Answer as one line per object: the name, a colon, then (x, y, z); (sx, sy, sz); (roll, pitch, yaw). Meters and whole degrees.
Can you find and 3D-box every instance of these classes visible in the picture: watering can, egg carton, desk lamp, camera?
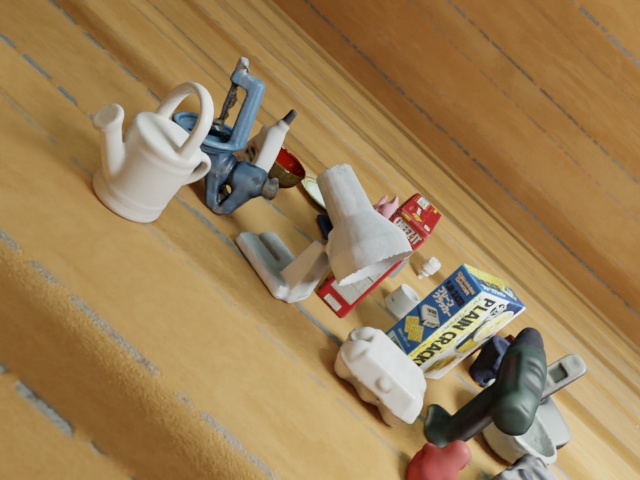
watering can: (-0.210, -0.122, 0.747); (0.101, 0.193, 0.173); (48, 23, 11)
egg carton: (0.091, 0.201, 0.852); (0.150, 0.069, 0.107); (44, 22, 0)
desk lamp: (0.008, 0.003, 0.870); (0.203, 0.213, 0.118); (51, 23, 18)
camera: (0.313, 0.398, 0.840); (0.144, 0.100, 0.136); (9, 41, -55)

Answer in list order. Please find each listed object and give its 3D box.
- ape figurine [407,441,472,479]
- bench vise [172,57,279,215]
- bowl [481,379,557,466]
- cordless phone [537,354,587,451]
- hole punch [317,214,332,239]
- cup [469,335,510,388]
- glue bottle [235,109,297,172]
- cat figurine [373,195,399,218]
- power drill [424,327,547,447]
ape figurine: (0.166, 0.304, 0.768); (0.076, 0.092, 0.077); (23, 30, -40)
bench vise: (-0.135, -0.165, 0.914); (0.208, 0.219, 0.121); (34, 24, -23)
bowl: (0.333, 0.336, 1.017); (0.168, 0.074, 0.167); (36, 24, -18)
cordless phone: (0.447, 0.313, 1.104); (0.094, 0.185, 0.147); (27, 27, -35)
hole punch: (0.061, -0.034, 1.184); (0.101, 0.091, 0.108); (27, 27, -34)
cup: (0.346, 0.257, 1.152); (0.091, 0.095, 0.118); (51, 23, 17)
glue bottle: (-0.099, -0.173, 1.051); (0.037, 0.173, 0.078); (16, 35, -48)
cat figurine: (0.148, -0.061, 1.344); (0.067, 0.117, 0.127); (35, 24, -20)
power drill: (0.263, 0.242, 0.887); (0.075, 0.208, 0.230); (44, 22, 1)
